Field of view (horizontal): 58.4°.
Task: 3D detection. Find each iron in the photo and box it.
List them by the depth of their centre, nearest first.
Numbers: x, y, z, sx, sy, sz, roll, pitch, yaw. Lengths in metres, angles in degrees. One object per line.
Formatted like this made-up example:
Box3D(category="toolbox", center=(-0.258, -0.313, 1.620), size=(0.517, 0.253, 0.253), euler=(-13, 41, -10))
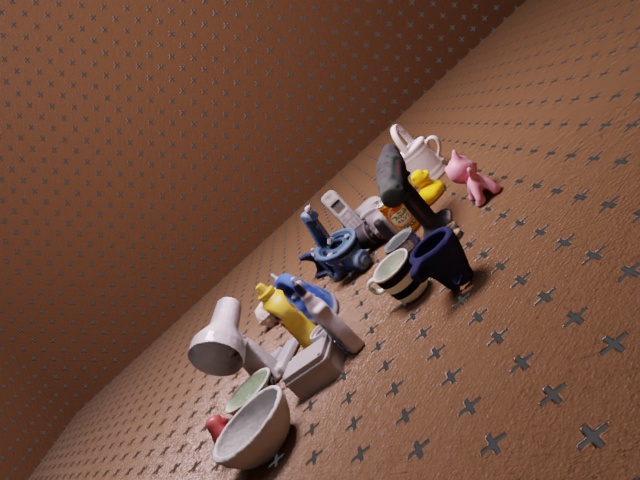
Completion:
Box3D(category="iron", center=(-0.048, 0.134, 1.442), size=(0.119, 0.141, 0.258), euler=(-47, 11, -17))

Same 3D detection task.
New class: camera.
Box3D(category="camera", center=(0.149, -0.046, 1.534), size=(0.136, 0.101, 0.143), euler=(-36, 13, 33))

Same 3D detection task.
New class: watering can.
Box3D(category="watering can", center=(0.263, -0.246, 1.644), size=(0.173, 0.194, 0.101), euler=(-41, 11, 14))

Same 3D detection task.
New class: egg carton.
Box3D(category="egg carton", center=(-0.130, 0.192, 1.715), size=(0.107, 0.069, 0.150), euler=(-37, 13, 31))

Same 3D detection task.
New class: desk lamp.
Box3D(category="desk lamp", center=(-0.176, 0.241, 1.297), size=(0.117, 0.213, 0.203), euler=(-37, 13, 30))

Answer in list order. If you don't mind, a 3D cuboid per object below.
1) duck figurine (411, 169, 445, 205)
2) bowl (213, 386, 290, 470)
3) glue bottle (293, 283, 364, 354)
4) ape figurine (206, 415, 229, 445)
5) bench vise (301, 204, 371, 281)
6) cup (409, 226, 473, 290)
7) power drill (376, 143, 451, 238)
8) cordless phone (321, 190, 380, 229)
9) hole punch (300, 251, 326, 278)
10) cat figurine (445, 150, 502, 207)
Box3D(category="duck figurine", center=(0.272, -0.143, 1.503), size=(0.077, 0.086, 0.105), euler=(-31, 16, 47))
Box3D(category="bowl", center=(-0.107, 0.345, 1.016), size=(0.167, 0.075, 0.167), euler=(-41, 11, 10))
Box3D(category="glue bottle", center=(0.010, 0.146, 1.098), size=(0.037, 0.173, 0.078), euler=(-46, 11, -13))
Box3D(category="ape figurine", center=(-0.184, 0.379, 1.122), size=(0.077, 0.092, 0.076), euler=(-34, 14, 39))
Box3D(category="bench vise", center=(0.008, 0.013, 1.498), size=(0.207, 0.220, 0.122), euler=(-32, 16, 46))
Box3D(category="cup", center=(0.207, 0.048, 0.970), size=(0.118, 0.095, 0.091), euler=(-50, 13, -31))
Box3D(category="power drill", center=(0.201, -0.106, 1.285), size=(0.075, 0.208, 0.230), euler=(-38, 12, 25))
Box3D(category="cordless phone", center=(0.105, -0.090, 1.638), size=(0.148, 0.185, 0.094), euler=(-45, 11, -9))
Box3D(category="hole punch", center=(0.006, 0.047, 1.722), size=(0.101, 0.091, 0.108), euler=(-49, 12, -29))
Box3D(category="cat figurine", center=(0.319, -0.142, 1.238), size=(0.067, 0.118, 0.128), euler=(-42, 11, 8))
